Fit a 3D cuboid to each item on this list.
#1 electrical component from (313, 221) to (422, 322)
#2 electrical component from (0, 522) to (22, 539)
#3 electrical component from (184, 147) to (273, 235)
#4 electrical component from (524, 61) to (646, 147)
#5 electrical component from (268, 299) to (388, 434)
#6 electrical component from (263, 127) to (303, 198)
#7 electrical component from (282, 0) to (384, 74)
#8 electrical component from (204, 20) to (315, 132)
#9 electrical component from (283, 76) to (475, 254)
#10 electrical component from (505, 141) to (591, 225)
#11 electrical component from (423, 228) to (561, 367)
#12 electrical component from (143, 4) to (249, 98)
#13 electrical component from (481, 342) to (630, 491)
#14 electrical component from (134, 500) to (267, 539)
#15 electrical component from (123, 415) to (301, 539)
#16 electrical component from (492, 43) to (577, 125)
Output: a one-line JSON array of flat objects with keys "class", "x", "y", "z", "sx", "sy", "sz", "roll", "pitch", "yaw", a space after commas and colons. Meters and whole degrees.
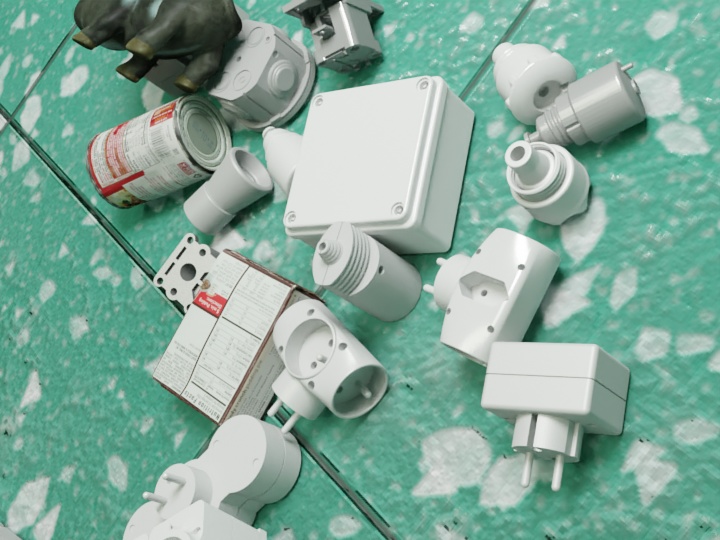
[{"class": "electrical component", "x": 0.000, "y": 0.000, "z": 0.693, "sx": 0.043, "sy": 0.081, "sz": 0.043, "roll": -17, "pitch": 59, "yaw": 31}, {"class": "electrical component", "x": -0.314, "y": 0.221, "z": 0.845, "sx": 0.095, "sy": 0.059, "sz": 0.053, "roll": 18, "pitch": 80, "yaw": 42}, {"class": "electrical component", "x": -0.105, "y": -0.058, "z": 0.831, "sx": 0.065, "sy": 0.044, "sz": 0.044, "roll": -40, "pitch": 49, "yaw": 22}, {"class": "electrical component", "x": 0.138, "y": -0.096, "z": 0.660, "sx": 0.078, "sy": 0.040, "sz": 0.040, "roll": -26, "pitch": 55, "yaw": 26}, {"class": "electrical component", "x": -0.032, "y": 0.071, "z": 0.707, "sx": 0.079, "sy": 0.044, "sz": 0.077, "roll": -51, "pitch": 47, "yaw": 6}, {"class": "electrical component", "x": -0.051, "y": -0.082, "z": 0.801, "sx": 0.040, "sy": 0.040, "sz": 0.078, "roll": -48, "pitch": 48, "yaw": 9}, {"class": "electrical component", "x": -0.016, "y": -0.183, "z": 0.805, "sx": 0.042, "sy": 0.081, "sz": 0.063, "roll": -21, "pitch": 80, "yaw": 29}, {"class": "electrical component", "x": -0.079, "y": -0.154, "z": 0.851, "sx": 0.080, "sy": 0.051, "sz": 0.080, "roll": -17, "pitch": 59, "yaw": 31}, {"class": "electrical component", "x": 0.013, "y": -0.068, "z": 0.733, "sx": 0.109, "sy": 0.056, "sz": 0.108, "roll": -2, "pitch": 68, "yaw": 37}, {"class": "electrical component", "x": 0.109, "y": -0.056, "z": 0.647, "sx": 0.043, "sy": 0.062, "sz": 0.043, "roll": -17, "pitch": 59, "yaw": 31}, {"class": "electrical component", "x": 0.072, "y": 0.014, "z": 0.655, "sx": 0.079, "sy": 0.043, "sz": 0.077, "roll": 23, "pitch": 84, "yaw": 43}, {"class": "electrical component", "x": -0.140, "y": -0.191, "z": 0.913, "sx": 0.089, "sy": 0.056, "sz": 0.050, "roll": -22, "pitch": 57, "yaw": 29}, {"class": "electrical component", "x": 0.105, "y": 0.083, "z": 0.593, "sx": 0.066, "sy": 0.047, "sz": 0.076, "roll": -1, "pitch": 68, "yaw": 38}, {"class": "electrical component", "x": -0.132, "y": 0.215, "z": 0.653, "sx": 0.150, "sy": 0.062, "sz": 0.089, "roll": -34, "pitch": 37, "yaw": 25}, {"class": "electrical component", "x": -0.110, "y": 0.150, "z": 0.710, "sx": 0.138, "sy": 0.074, "sz": 0.052, "roll": -45, "pitch": 48, "yaw": 11}, {"class": "electrical component", "x": 0.107, "y": -0.127, "z": 0.697, "sx": 0.048, "sy": 0.048, "sz": 0.062, "roll": -45, "pitch": 41, "yaw": 12}]
